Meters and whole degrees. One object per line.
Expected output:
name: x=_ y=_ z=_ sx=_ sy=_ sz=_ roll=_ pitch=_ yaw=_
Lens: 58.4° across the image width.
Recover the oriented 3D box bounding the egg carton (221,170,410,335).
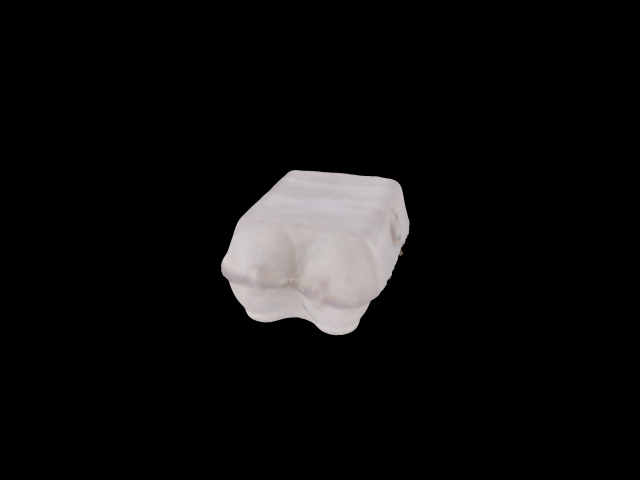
egg carton: x=0.004 y=0.001 z=0.400 sx=0.107 sy=0.069 sz=0.150 roll=7 pitch=27 yaw=14
